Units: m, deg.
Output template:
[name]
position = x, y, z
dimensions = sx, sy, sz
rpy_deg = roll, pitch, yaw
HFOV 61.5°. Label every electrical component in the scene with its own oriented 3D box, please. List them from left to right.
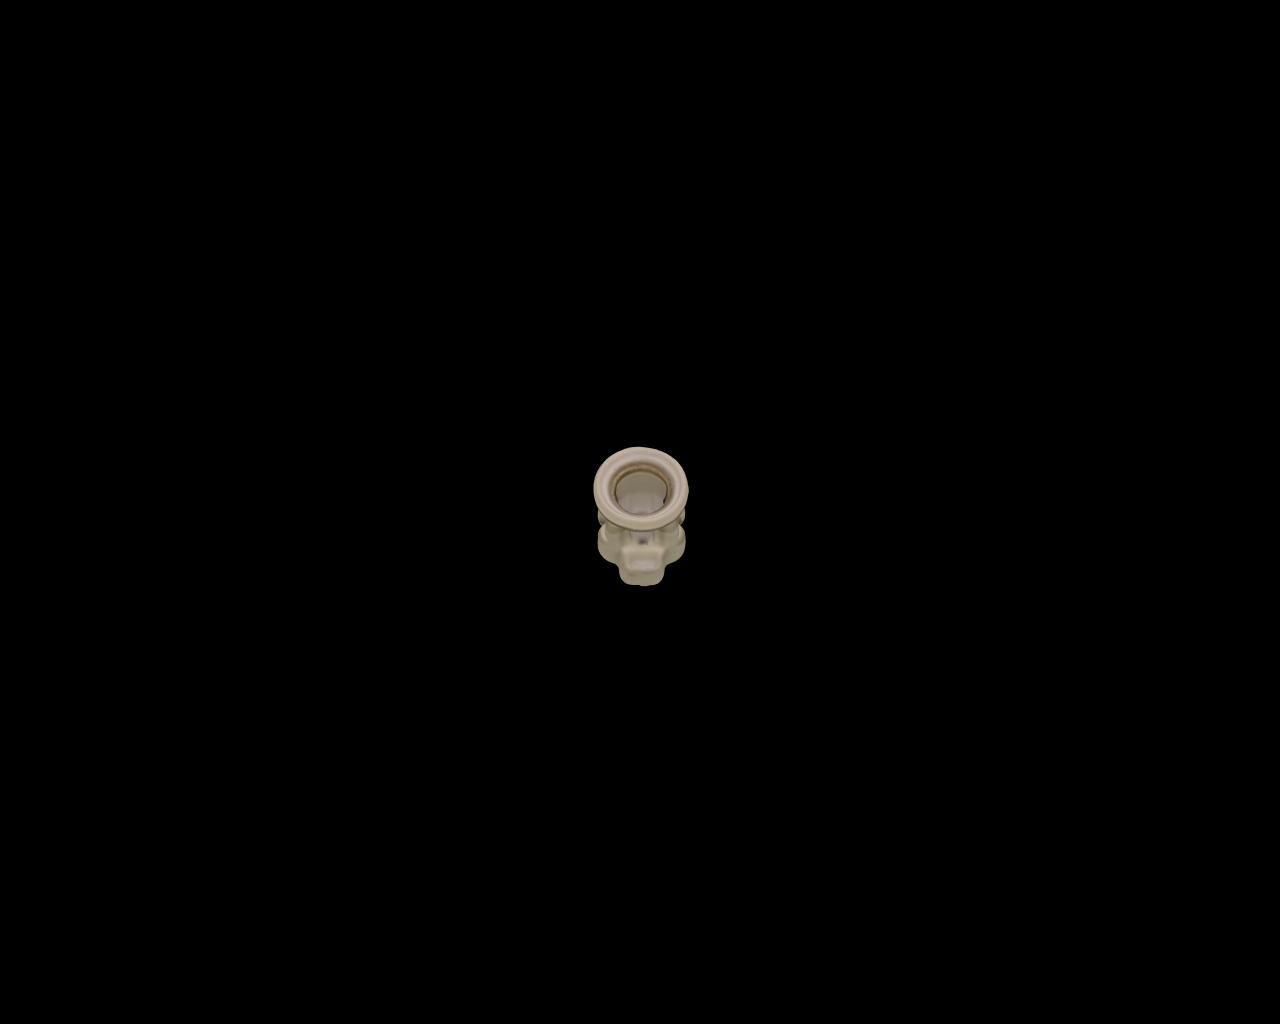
[electrical component]
position = 0.001, -0.003, 0.650
dimensions = 0.058, 0.078, 0.056
rpy_deg = 0, -32, 0
